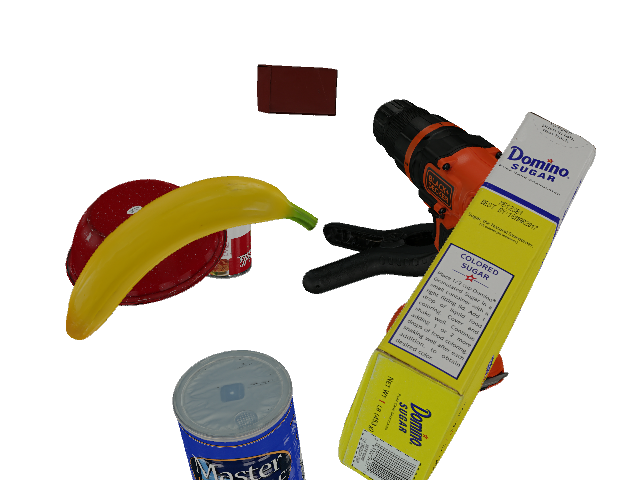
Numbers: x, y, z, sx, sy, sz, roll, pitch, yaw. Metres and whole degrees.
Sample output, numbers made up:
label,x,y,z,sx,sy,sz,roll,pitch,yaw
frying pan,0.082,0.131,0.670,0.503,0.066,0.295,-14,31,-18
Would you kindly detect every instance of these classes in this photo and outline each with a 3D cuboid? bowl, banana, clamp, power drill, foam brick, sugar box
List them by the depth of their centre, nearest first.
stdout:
label,x,y,z,sx,sy,sz,roll,pitch,yaw
sugar box,0.072,0.027,0.498,0.048,0.093,0.176,30,51,13
banana,-0.104,0.004,0.744,0.198,0.069,0.037,-25,12,8
power drill,0.088,0.005,0.782,0.057,0.188,0.185,-14,34,-20
bowl,-0.174,-0.011,1.034,0.162,0.055,0.162,-6,40,5
clamp,0.065,0.016,1.051,0.172,0.039,0.120,-2,34,24
foam brick,-0.026,-0.163,1.162,0.078,0.051,0.053,0,11,-18

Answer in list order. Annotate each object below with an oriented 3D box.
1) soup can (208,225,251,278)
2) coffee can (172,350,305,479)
label,x,y,z,sx,sy,sz,roll,pitch,yaw
soup can,-0.118,-0.014,1.291,0.068,0.102,0.068,1,25,0
coffee can,-0.069,0.182,0.947,0.103,0.140,0.103,-4,38,3
